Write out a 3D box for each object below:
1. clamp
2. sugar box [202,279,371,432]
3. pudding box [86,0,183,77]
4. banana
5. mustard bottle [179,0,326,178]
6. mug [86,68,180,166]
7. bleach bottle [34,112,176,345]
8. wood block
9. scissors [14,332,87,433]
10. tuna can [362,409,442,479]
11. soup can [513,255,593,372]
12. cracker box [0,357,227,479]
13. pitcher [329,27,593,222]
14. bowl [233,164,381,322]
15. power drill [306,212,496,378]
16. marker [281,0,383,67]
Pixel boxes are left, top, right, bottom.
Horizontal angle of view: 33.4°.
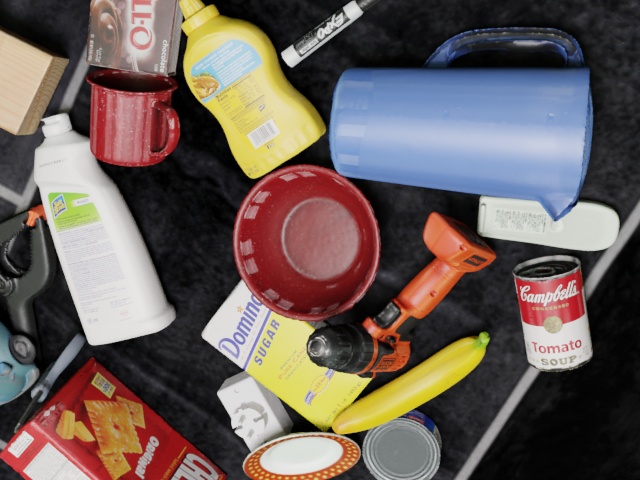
[{"bbox_3d":[-0.366,0.044,1.215,0.164,0.036,0.210,25,113,3],"label":"clamp"},{"bbox_3d":[-0.034,0.120,1.166,0.176,0.048,0.093,37,109,-2],"label":"sugar box"},{"bbox_3d":[-0.187,-0.230,1.093,0.090,0.039,0.113,10,105,9],"label":"pudding box"},{"bbox_3d":[0.102,0.151,1.136,0.198,0.069,0.037,-35,59,15],"label":"banana"},{"bbox_3d":[-0.083,-0.164,1.083,0.096,0.058,0.191,-30,99,26],"label":"mustard bottle"},{"bbox_3d":[-0.186,-0.123,1.097,0.117,0.093,0.081,23,117,33],"label":"mug"},{"bbox_3d":[-0.242,-0.016,1.160,0.103,0.068,0.251,-13,101,14],"label":"bleach bottle"},{"bbox_3d":[-0.378,-0.193,1.096,0.206,0.090,0.091,26,96,-5],"label":"wood block"},{"bbox_3d":[-0.290,0.148,1.158,0.016,0.202,0.096,38,86,-9],"label":"scissors"},{"bbox_3d":[0.091,0.229,1.179,0.086,0.033,0.086,3,107,11],"label":"tuna can"},{"bbox_3d":[0.237,0.074,1.085,0.068,0.068,0.102,-8,105,14],"label":"soup can"},{"bbox_3d":[-0.220,0.248,1.180,0.213,0.164,0.072,41,112,-2],"label":"cracker box"},{"bbox_3d":[0.138,-0.116,1.026,0.243,0.149,0.145,6,123,13],"label":"pitcher"},{"bbox_3d":[-0.007,0.001,1.109,0.162,0.055,0.162,2,96,19],"label":"bowl"},{"bbox_3d":[0.080,0.059,1.065,0.188,0.184,0.057,-49,67,14],"label":"power drill"},{"bbox_3d":[0.014,-0.215,1.069,0.121,0.020,0.020,-34,97,18],"label":"marker"}]
